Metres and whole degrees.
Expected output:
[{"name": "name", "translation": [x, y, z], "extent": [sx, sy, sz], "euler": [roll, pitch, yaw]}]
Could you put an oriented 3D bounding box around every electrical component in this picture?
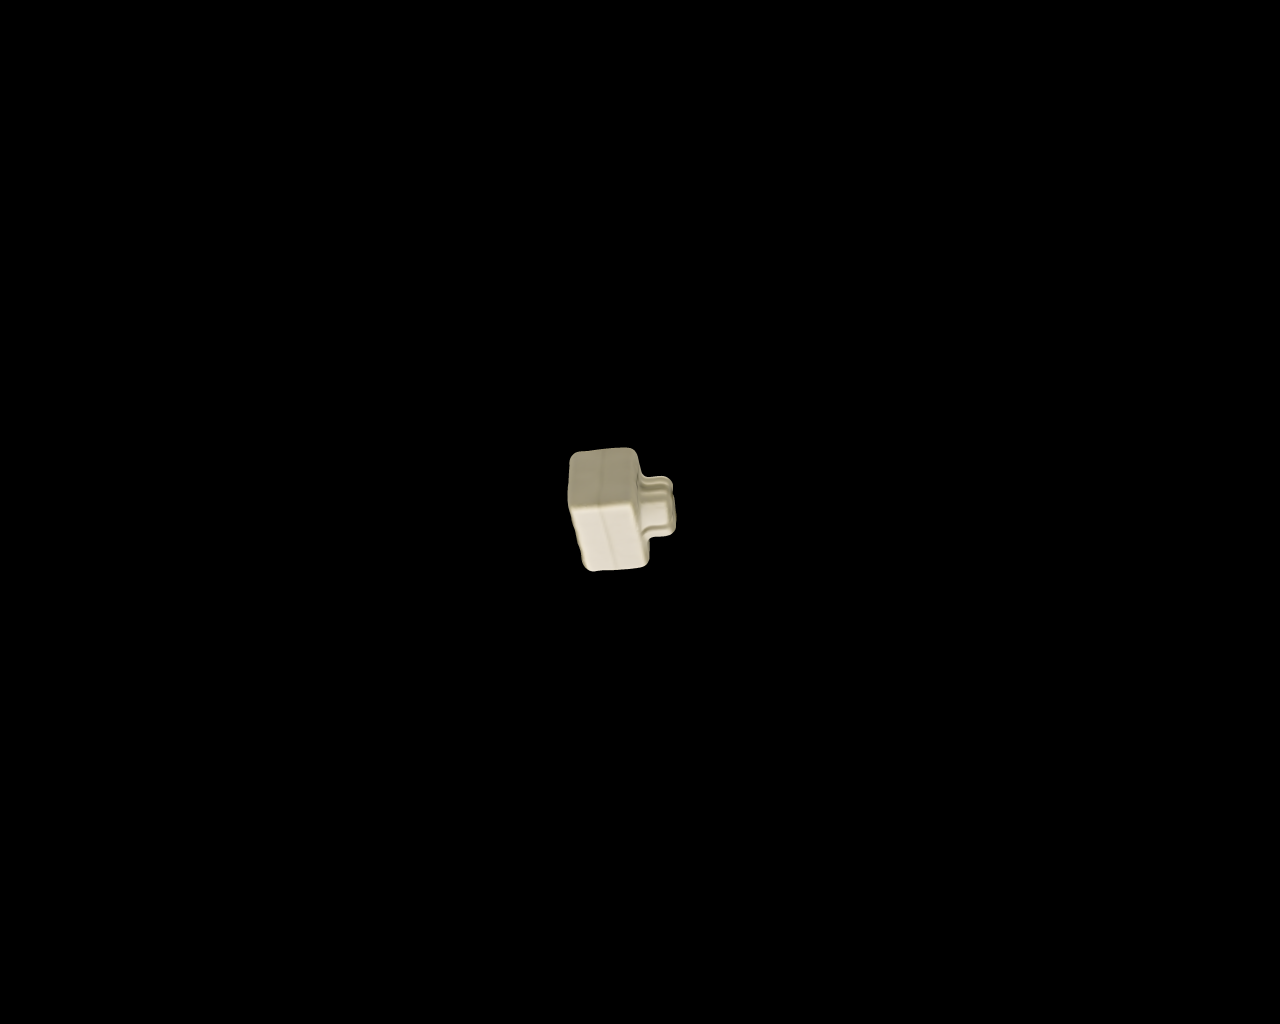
[{"name": "electrical component", "translation": [0.001, -0.003, 0.650], "extent": [0.077, 0.047, 0.065], "euler": [-5, -40, 6]}]
